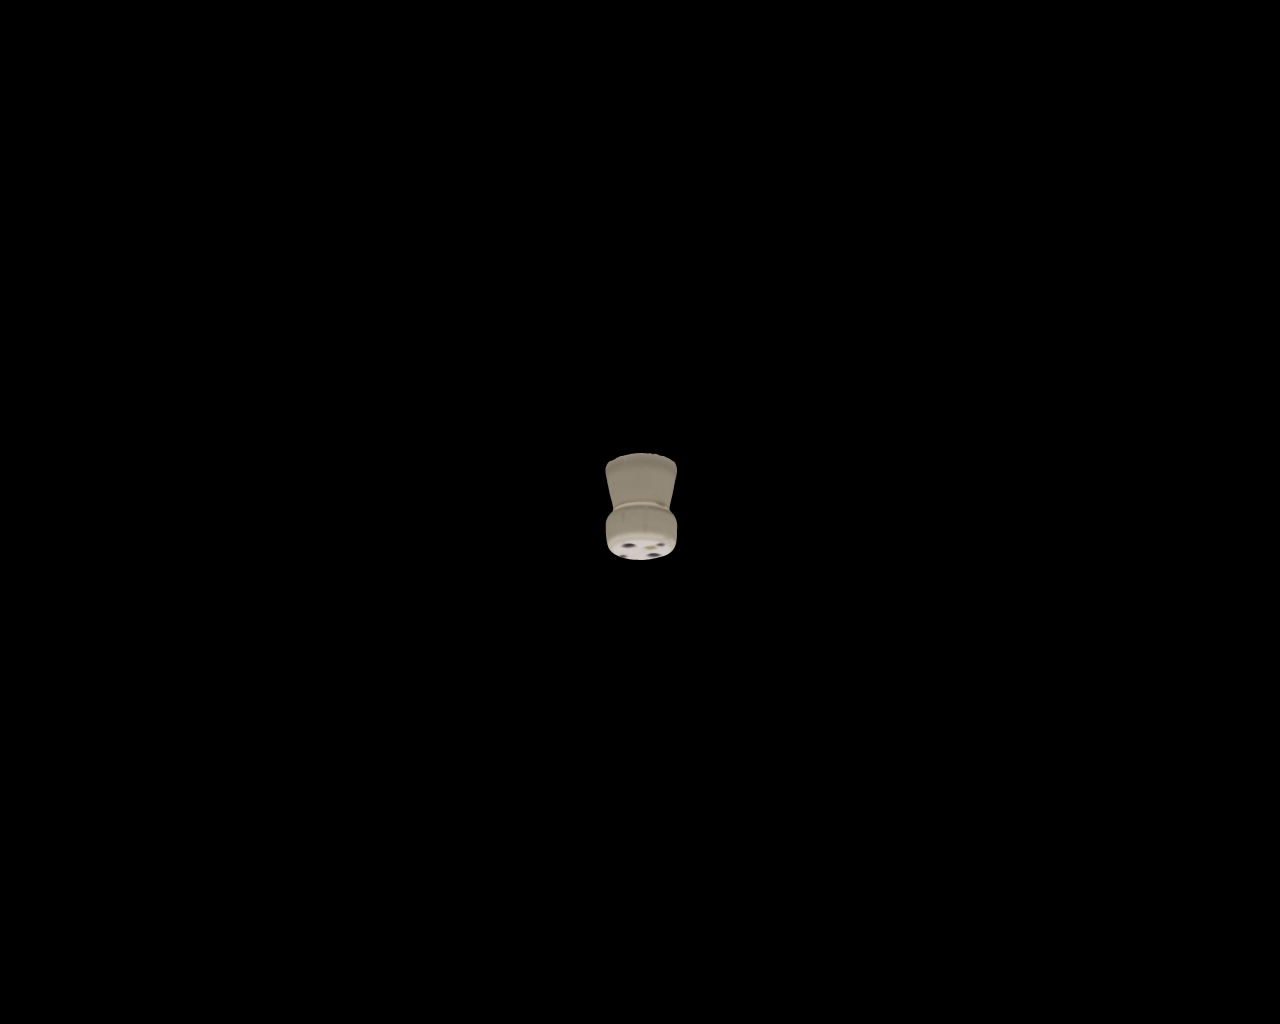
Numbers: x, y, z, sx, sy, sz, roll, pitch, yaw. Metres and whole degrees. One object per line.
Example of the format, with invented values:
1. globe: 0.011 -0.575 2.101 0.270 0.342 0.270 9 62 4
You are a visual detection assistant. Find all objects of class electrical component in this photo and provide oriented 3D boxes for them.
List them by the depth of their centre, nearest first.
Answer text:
1. electrical component: 0.001 -0.003 0.650 0.045 0.055 0.044 0 -22 0
